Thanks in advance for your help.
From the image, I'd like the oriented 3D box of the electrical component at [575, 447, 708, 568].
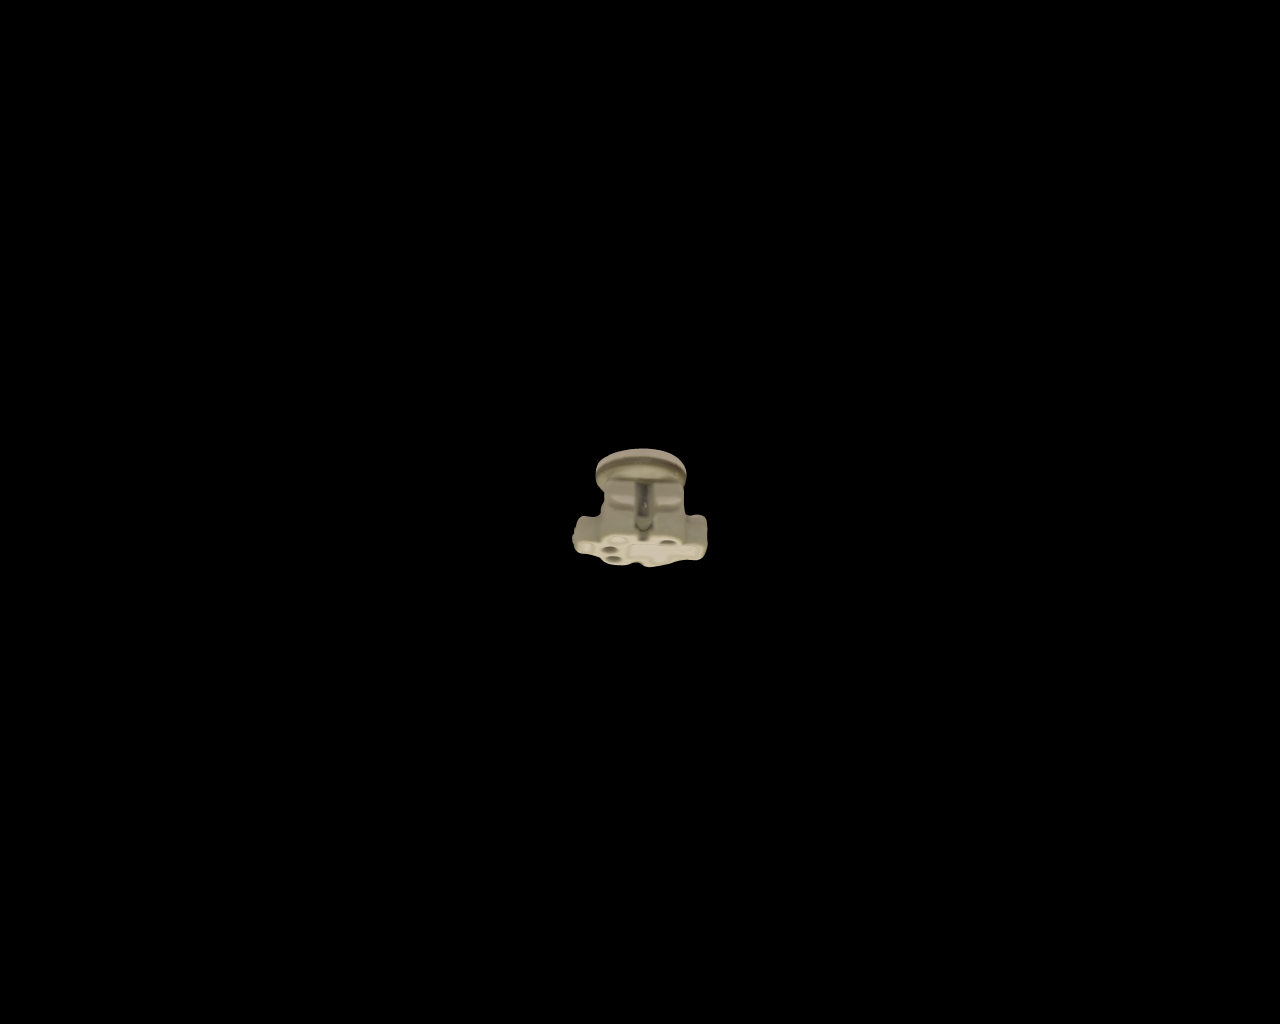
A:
[{"bbox_3d":[0.001,-0.003,0.650,0.078,0.057,0.058,2,-24,-5],"label":"electrical component"}]
